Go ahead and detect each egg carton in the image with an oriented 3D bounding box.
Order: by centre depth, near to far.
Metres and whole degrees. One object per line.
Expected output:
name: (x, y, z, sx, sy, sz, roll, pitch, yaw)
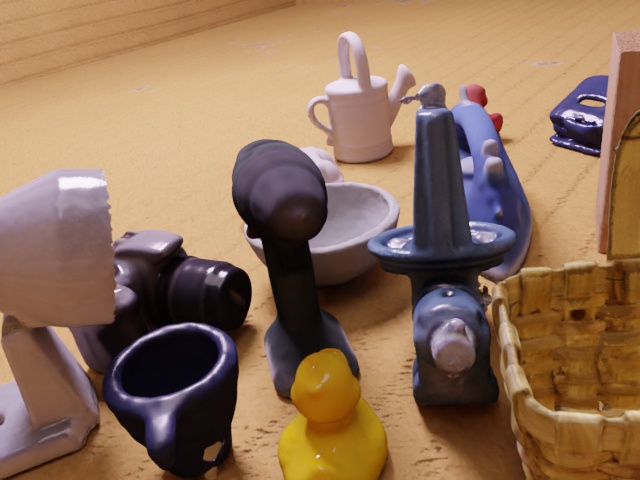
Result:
egg carton: (-0.044, -0.078, 0.790, 0.150, 0.069, 0.107, -11, 28, -5)

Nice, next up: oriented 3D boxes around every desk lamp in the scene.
desk lamp: (-0.235, 0.062, 0.432, 0.203, 0.214, 0.117, -19, 30, -18)

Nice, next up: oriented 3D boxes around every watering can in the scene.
watering can: (0.065, -0.232, 0.911, 0.173, 0.194, 0.100, -26, 33, -29)

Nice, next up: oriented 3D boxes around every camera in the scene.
camera: (-0.147, 0.050, 0.548, 0.136, 0.101, 0.143, 5, 31, 24)

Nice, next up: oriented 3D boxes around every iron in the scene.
iron: (0.182, -0.078, 0.647, 0.118, 0.142, 0.258, -6, 28, 5)

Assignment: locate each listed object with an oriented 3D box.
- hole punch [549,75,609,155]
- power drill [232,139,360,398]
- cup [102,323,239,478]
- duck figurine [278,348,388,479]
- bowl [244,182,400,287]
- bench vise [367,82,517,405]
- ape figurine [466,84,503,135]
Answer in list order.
hole punch: (0.402, -0.184, 0.834, 0.101, 0.091, 0.108, -22, 31, -22)
power drill: (-0.022, 0.017, 0.460, 0.075, 0.209, 0.229, -14, 29, -9)
cup: (-0.094, 0.127, 0.397, 0.091, 0.095, 0.117, -11, 28, -4)
duck figurine: (0.005, 0.120, 0.391, 0.077, 0.086, 0.104, -4, 29, 10)
bowl: (0.006, 0.002, 0.621, 0.167, 0.075, 0.167, -7, 28, 4)
bench vise: (0.105, 0.002, 0.439, 0.121, 0.220, 0.207, -12, 28, -6)
ape figurine: (0.248, -0.203, 0.912, 0.076, 0.092, 0.077, -22, 31, -22)
